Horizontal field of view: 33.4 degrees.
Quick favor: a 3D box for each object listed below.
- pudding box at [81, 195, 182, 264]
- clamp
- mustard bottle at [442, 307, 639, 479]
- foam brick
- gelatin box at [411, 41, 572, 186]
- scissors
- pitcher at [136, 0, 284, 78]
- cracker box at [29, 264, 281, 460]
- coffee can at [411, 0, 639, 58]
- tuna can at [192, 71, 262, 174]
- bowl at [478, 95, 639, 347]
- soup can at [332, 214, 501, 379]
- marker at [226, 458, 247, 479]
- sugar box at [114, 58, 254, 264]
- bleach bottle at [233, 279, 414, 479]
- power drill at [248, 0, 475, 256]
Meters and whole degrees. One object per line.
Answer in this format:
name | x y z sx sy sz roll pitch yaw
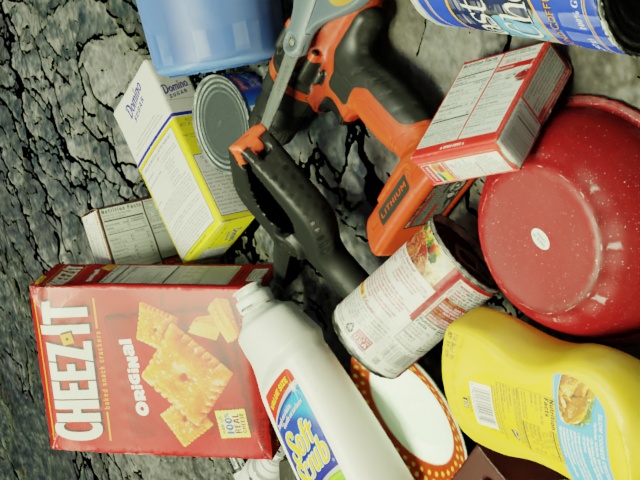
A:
pudding box | -0.171 0.016 1.035 0.039 0.089 0.113 -22 85 52
clamp | -0.005 0.001 0.801 0.165 0.036 0.210 29 156 38
mustard bottle | 0.160 0.105 0.643 0.192 0.058 0.096 16 126 50
foam brick | 0.126 0.177 0.749 0.053 0.051 0.078 51 136 28
gelatin box | 0.107 -0.078 0.662 0.030 0.089 0.073 45 150 -26
scissors | -0.002 -0.140 0.747 0.096 0.016 0.202 32 120 41
pitcher | -0.099 -0.252 0.817 0.145 0.148 0.243 1 106 44
cracker box | -0.142 0.108 0.958 0.214 0.072 0.164 0 106 12
coffee can | 0.128 -0.161 0.590 0.141 0.102 0.103 23 119 46
tuna can | -0.073 -0.101 0.918 0.086 0.033 0.086 21 118 46
bowl | 0.150 -0.005 0.655 0.162 0.055 0.162 21 118 46
soup can | 0.066 0.040 0.736 0.102 0.068 0.068 -44 65 22
marker | -0.096 0.188 1.058 0.020 0.020 0.121 -43 68 49
sugar box | -0.127 -0.073 0.989 0.093 0.048 0.176 -45 64 49
bleach bottle | 0.000 0.149 0.859 0.251 0.067 0.103 59 143 8
power drill | 0.024 -0.083 0.783 0.188 0.057 0.185 57 139 22
